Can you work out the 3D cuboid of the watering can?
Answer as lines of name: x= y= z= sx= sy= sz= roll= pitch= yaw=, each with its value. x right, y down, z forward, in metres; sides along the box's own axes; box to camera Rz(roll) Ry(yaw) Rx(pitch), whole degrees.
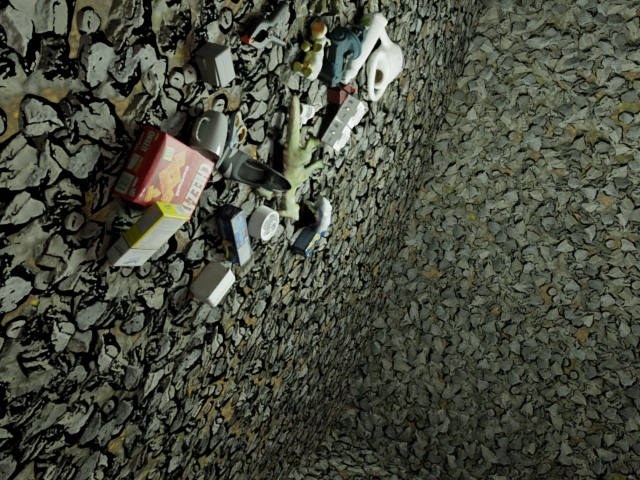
watering can: x=0.248 y=-0.709 z=1.974 sx=0.228 sy=0.104 sz=0.339 roll=-45 pitch=148 yaw=-45

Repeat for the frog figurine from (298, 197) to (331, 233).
frog figurine: x=0.006 y=-0.099 z=1.968 sx=0.160 sy=0.123 sz=0.136 roll=-13 pitch=104 yaw=-50

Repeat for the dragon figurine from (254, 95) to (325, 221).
dragon figurine: x=-0.112 y=-0.227 z=1.617 sx=0.246 sy=0.123 sz=0.401 roll=-46 pitch=141 yaw=-27
